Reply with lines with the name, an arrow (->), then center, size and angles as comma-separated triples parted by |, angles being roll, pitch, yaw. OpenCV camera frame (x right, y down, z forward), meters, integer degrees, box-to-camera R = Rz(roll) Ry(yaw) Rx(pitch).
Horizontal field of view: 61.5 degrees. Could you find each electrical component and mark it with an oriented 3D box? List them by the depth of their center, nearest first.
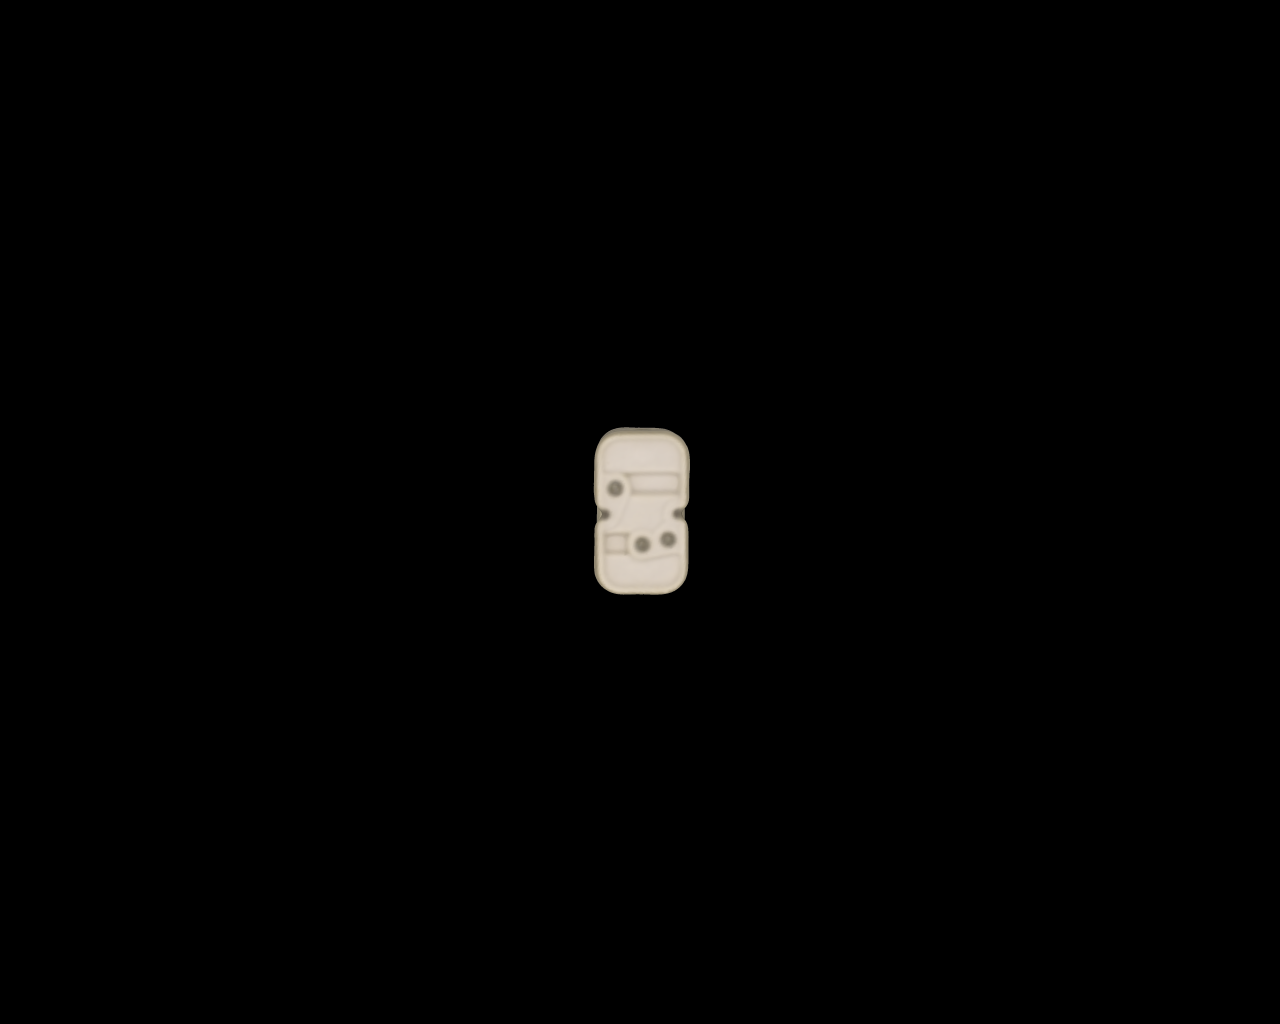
electrical component -> 0.001, -0.003, 0.650 | 0.054, 0.095, 0.059 | 0, 8, 0
